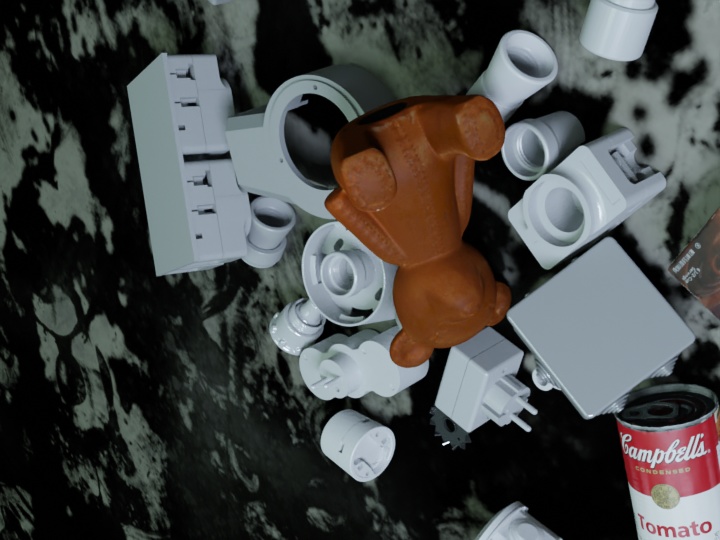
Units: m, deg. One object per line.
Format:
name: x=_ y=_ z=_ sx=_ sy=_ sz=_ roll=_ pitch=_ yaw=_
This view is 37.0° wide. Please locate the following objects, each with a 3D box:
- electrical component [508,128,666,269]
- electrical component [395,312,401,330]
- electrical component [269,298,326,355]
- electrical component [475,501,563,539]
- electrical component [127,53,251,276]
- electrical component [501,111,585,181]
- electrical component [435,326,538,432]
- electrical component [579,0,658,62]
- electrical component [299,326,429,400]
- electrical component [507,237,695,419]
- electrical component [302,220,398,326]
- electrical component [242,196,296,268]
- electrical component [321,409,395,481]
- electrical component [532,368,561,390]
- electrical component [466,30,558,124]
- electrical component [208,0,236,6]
electrical component: x=0.147 y=-0.045 z=0.716 sx=0.050 sy=0.056 sz=0.089 roll=57 pitch=141 yaw=11
electrical component: x=0.050 y=0.039 z=0.883 sx=0.048 sy=0.048 sz=0.062 roll=38 pitch=141 yaw=30
electrical component: x=-0.052 y=0.046 z=1.003 sx=0.048 sy=0.048 sz=0.062 roll=54 pitch=133 yaw=14
electrical component: x=0.123 y=0.233 z=0.874 sx=0.051 sy=0.080 sz=0.080 roll=35 pitch=133 yaw=26
electrical component: x=-0.158 y=-0.095 z=0.998 sx=0.105 sy=0.060 sz=0.186 roll=-15 pitch=84 yaw=60
electrical component: x=0.125 y=-0.086 z=0.728 sx=0.040 sy=0.046 sz=0.040 roll=25 pitch=127 yaw=39
electrical component: x=0.107 y=0.096 z=0.844 sx=0.077 sy=0.047 sz=0.065 roll=38 pitch=134 yaw=30
electrical component: x=0.161 y=-0.163 z=0.651 sx=0.040 sy=0.040 sz=0.078 roll=38 pitch=134 yaw=30
electrical component: x=-0.011 y=0.089 z=0.953 sx=0.138 sy=0.074 sz=0.052 roll=-11 pitch=101 yaw=51
electrical component: x=0.159 y=0.041 z=0.719 sx=0.099 sy=0.100 sz=0.048 roll=53 pitch=179 yaw=16
electrical component: x=0.000 y=0.000 z=0.922 sx=0.099 sy=0.064 sz=0.099 roll=10 pitch=106 yaw=36
electrical component: x=-0.088 y=-0.035 z=0.999 sx=0.045 sy=0.045 sz=0.055 roll=48 pitch=139 yaw=21
electrical component: x=-0.003 y=0.161 z=1.000 sx=0.047 sy=0.055 sz=0.055 roll=26 pitch=127 yaw=43
electrical component: x=0.149 y=0.066 z=0.768 sx=0.048 sy=0.062 sz=0.048 roll=25 pitch=127 yaw=39
electrical component: x=0.100 y=-0.128 z=0.740 sx=0.044 sy=0.044 sz=0.065 roll=56 pitch=145 yaw=11
electrical component: x=-0.120 y=-0.281 z=0.902 sx=0.075 sy=0.047 sz=0.083 roll=45 pitch=138 yaw=21
